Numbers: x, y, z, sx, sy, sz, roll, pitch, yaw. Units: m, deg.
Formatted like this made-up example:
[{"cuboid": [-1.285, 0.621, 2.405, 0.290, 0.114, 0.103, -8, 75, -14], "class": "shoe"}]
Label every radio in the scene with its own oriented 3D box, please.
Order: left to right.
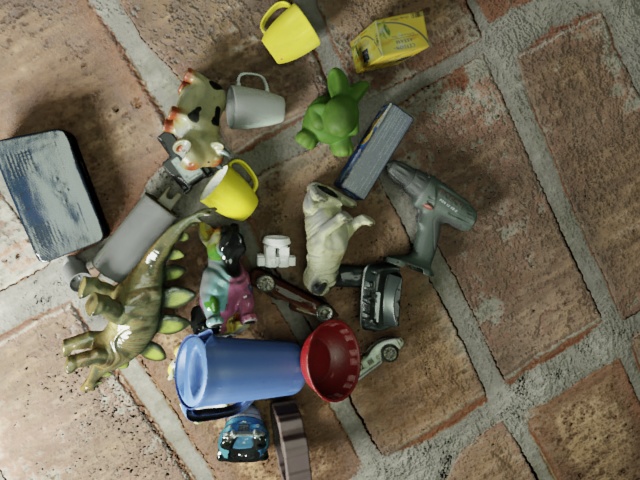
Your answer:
[{"cuboid": [-0.492, -0.086, 0.997, 0.131, 0.073, 0.229, -19, 102, -10], "class": "radio"}]

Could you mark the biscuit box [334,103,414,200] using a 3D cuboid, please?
[{"cuboid": [0.110, -0.180, 1.112, 0.063, 0.059, 0.202, 32, 90, -15], "class": "biscuit box"}]

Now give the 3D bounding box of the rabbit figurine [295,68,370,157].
[{"cuboid": [0.041, -0.238, 1.034, 0.121, 0.170, 0.159, 21, 93, -14], "class": "rabbit figurine"}]

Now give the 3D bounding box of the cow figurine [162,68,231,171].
[{"cuboid": [-0.222, -0.212, 1.000, 0.127, 0.085, 0.195, 19, 60, -18], "class": "cow figurine"}]

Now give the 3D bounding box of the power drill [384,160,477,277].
[{"cuboid": [0.209, -0.037, 1.147, 0.232, 0.086, 0.207, 22, 85, -16], "class": "power drill"}]

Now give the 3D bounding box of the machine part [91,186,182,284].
[{"cuboid": [-0.355, -0.003, 1.032, 0.079, 0.079, 0.243, 39, 90, -13], "class": "machine part"}]

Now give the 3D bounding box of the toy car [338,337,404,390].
[{"cuboid": [0.094, 0.268, 1.156, 0.202, 0.073, 0.056, -35, 83, -5], "class": "toy car"}]

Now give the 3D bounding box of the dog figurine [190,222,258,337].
[{"cuboid": [-0.197, 0.074, 1.064, 0.108, 0.191, 0.219, 2, 67, -29], "class": "dog figurine"}]

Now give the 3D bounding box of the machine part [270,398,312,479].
[{"cuboid": [-0.060, 0.417, 1.099, 0.056, 0.179, 0.179, -7, 99, -13], "class": "machine part"}]

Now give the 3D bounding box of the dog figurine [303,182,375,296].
[{"cuboid": [-0.004, -0.003, 1.097, 0.121, 0.172, 0.190, 14, 117, -40], "class": "dog figurine"}]

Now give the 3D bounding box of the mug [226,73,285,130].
[{"cuboid": [-0.124, -0.268, 1.049, 0.107, 0.081, 0.109, 0, 92, -23], "class": "mug"}]

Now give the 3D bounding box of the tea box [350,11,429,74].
[{"cuboid": [0.130, -0.376, 1.035, 0.098, 0.170, 0.068, -14, 99, -8], "class": "tea box"}]

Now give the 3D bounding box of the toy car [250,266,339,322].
[{"cuboid": [-0.055, 0.115, 1.102, 0.202, 0.089, 0.053, 30, 89, -15], "class": "toy car"}]

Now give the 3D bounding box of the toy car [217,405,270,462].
[{"cuboid": [-0.158, 0.393, 1.105, 0.109, 0.161, 0.103, 0, 52, -6], "class": "toy car"}]

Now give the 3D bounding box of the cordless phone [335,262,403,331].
[{"cuboid": [0.080, 0.118, 1.145, 0.184, 0.089, 0.146, 4, 97, -1], "class": "cordless phone"}]

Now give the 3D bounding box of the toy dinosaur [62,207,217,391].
[{"cuboid": [-0.343, 0.122, 0.999, 0.198, 0.105, 0.471, 11, 121, -40], "class": "toy dinosaur"}]

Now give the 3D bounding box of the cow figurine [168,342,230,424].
[{"cuboid": [-0.262, 0.291, 1.095, 0.098, 0.068, 0.167, -34, 101, 1], "class": "cow figurine"}]

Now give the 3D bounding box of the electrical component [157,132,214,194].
[{"cuboid": [-0.269, -0.155, 1.044, 0.075, 0.048, 0.119, -39, 102, -5], "class": "electrical component"}]
